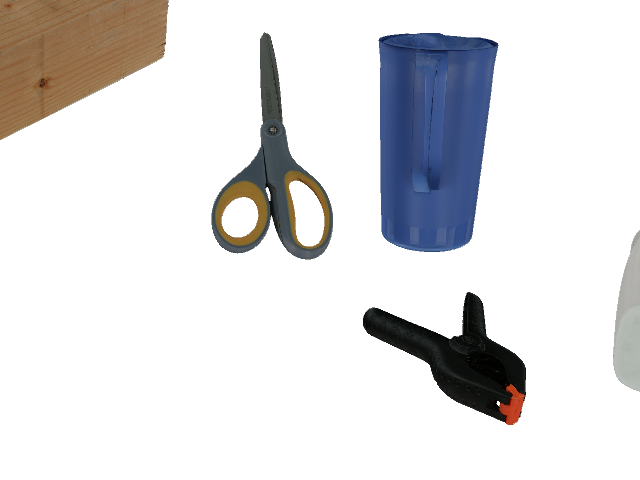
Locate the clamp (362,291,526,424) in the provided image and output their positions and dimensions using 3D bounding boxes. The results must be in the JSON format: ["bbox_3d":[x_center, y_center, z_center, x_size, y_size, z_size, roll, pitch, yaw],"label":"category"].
[{"bbox_3d":[0.129,0.095,0.925,0.120,0.039,0.172,-18,38,-28],"label":"clamp"}]

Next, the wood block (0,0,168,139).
[{"bbox_3d":[-0.233,-0.178,0.924,0.090,0.091,0.205,30,42,21],"label":"wood block"}]

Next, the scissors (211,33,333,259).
[{"bbox_3d":[-0.052,-0.068,0.798,0.096,0.202,0.016,-17,-27,-11],"label":"scissors"}]

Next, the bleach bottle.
[{"bbox_3d":[0.267,0.034,0.756,0.103,0.068,0.250,10,21,17],"label":"bleach bottle"}]

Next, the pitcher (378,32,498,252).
[{"bbox_3d":[0.126,-0.112,1.220,0.149,0.243,0.145,-10,21,-32],"label":"pitcher"}]
